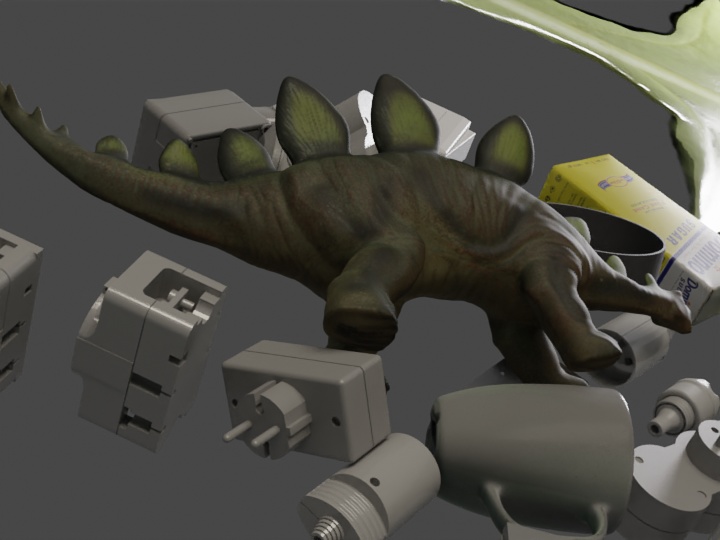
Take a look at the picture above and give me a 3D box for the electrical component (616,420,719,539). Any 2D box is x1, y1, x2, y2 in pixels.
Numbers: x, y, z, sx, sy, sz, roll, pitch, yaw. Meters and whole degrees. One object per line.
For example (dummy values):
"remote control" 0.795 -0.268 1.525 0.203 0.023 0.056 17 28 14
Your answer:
"electrical component" 0.215 0.117 0.655 0.138 0.073 0.052 -8 42 -37

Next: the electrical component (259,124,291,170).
"electrical component" -0.054 -0.058 0.759 0.051 0.080 0.080 17 32 -15

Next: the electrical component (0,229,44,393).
"electrical component" -0.248 0.007 0.544 0.150 0.089 0.061 24 33 5

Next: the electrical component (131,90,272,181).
"electrical component" -0.114 -0.093 0.791 0.061 0.061 0.096 40 37 28

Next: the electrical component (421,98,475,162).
"electrical component" 0.049 -0.090 0.878 0.061 0.061 0.096 26 33 8

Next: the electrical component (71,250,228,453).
"electrical component" -0.114 0.042 0.568 0.056 0.089 0.050 24 33 5

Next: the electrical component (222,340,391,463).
"electrical component" -0.040 0.075 0.568 0.083 0.047 0.076 4 20 35

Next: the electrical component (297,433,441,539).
"electrical component" 0.003 0.121 0.560 0.043 0.043 0.081 35 35 21

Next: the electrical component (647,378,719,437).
"electrical component" 0.214 0.096 0.722 0.061 0.035 0.035 -20 51 -42

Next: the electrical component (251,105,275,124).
"electrical component" -0.046 -0.099 0.845 0.077 0.044 0.079 2 22 -27

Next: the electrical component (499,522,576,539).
"electrical component" 0.100 0.199 0.482 0.089 0.061 0.150 16 33 -7

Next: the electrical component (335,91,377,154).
"electrical component" 0.018 -0.076 0.789 0.052 0.074 0.138 34 38 -47

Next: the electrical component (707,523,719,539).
"electrical component" 0.205 0.160 0.577 0.076 0.083 0.047 -11 44 -40

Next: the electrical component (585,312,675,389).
"electrical component" 0.197 0.051 0.769 0.043 0.043 0.081 39 37 26
